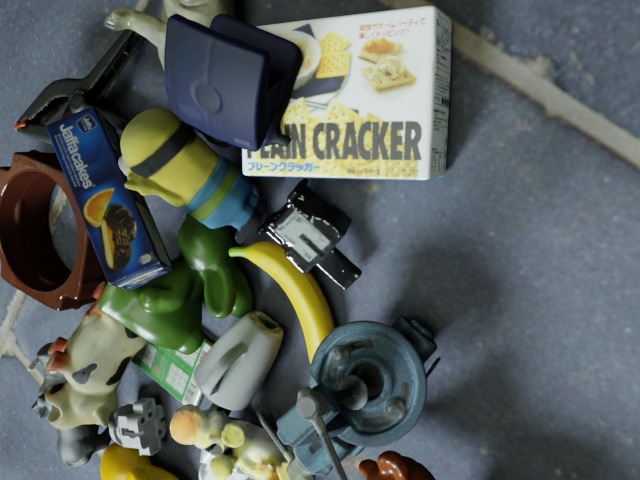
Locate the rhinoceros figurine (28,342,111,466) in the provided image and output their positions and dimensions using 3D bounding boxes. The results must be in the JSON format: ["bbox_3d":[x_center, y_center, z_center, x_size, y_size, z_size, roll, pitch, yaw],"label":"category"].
[{"bbox_3d":[-0.372,0.239,0.799,0.073,0.112,0.190,2,106,29],"label":"rhinoceros figurine"}]

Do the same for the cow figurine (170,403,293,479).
[{"bbox_3d":[-0.097,0.245,0.657,0.167,0.098,0.068,32,94,5],"label":"cow figurine"}]

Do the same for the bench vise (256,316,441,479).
[{"bbox_3d":[0.017,0.164,0.525,0.223,0.240,0.129,-40,69,10],"label":"bench vise"}]

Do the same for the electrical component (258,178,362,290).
[{"bbox_3d":[-0.001,-0.002,0.602,0.119,0.048,0.075,39,117,-6],"label":"electrical component"}]

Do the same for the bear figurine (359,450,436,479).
[{"bbox_3d":[0.109,0.301,0.513,0.196,0.132,0.120,34,149,2],"label":"bear figurine"}]

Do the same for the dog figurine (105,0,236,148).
[{"bbox_3d":[-0.119,-0.224,0.618,0.190,0.121,0.172,46,119,-1],"label":"dog figurine"}]

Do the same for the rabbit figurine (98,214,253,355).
[{"bbox_3d":[-0.162,0.046,0.663,0.159,0.121,0.170,35,96,16],"label":"rabbit figurine"}]

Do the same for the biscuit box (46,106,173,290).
[{"bbox_3d":[-0.238,-0.047,0.610,0.063,0.059,0.202,-25,80,-5],"label":"biscuit box"}]

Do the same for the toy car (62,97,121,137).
[{"bbox_3d":[-0.269,-0.132,0.723,0.202,0.053,0.089,28,88,19],"label":"toy car"}]

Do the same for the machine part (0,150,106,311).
[{"bbox_3d":[-0.375,-0.016,0.777,0.202,0.087,0.200,22,107,25],"label":"machine part"}]

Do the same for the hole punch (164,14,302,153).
[{"bbox_3d":[-0.092,-0.153,0.526,0.142,0.092,0.115,24,112,9],"label":"hole punch"}]

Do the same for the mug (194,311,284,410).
[{"bbox_3d":[-0.099,0.140,0.650,0.081,0.109,0.107,37,100,19],"label":"mug"}]

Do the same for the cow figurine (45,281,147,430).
[{"bbox_3d":[-0.298,0.169,0.728,0.127,0.086,0.195,37,88,-24],"label":"cow figurine"}]

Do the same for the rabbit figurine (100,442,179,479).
[{"bbox_3d":[-0.276,0.377,0.770,0.162,0.122,0.173,-26,66,35],"label":"rabbit figurine"}]

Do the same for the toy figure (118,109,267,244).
[{"bbox_3d":[-0.140,-0.074,0.611,0.180,0.082,0.089,34,107,-18],"label":"toy figure"}]
